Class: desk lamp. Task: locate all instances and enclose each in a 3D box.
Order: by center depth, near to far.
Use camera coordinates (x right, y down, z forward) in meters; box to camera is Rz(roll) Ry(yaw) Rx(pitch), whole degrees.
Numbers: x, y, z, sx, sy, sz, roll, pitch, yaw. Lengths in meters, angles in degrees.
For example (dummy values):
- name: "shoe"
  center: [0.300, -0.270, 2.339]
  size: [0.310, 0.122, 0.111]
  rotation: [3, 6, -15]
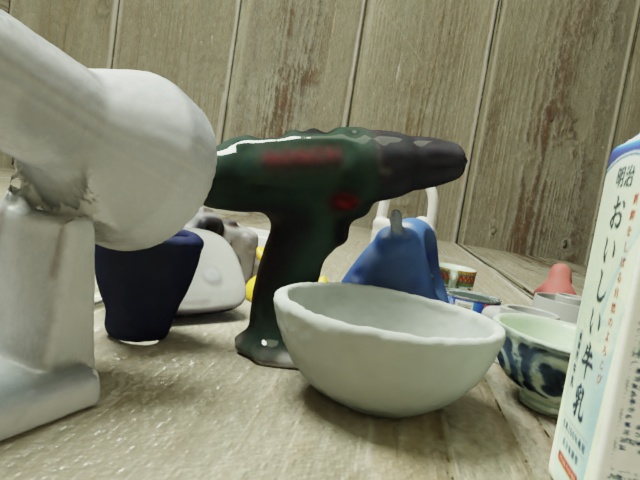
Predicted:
- name: "desk lamp"
  center: [-0.161, -0.012, 0.331]
  size: [0.117, 0.213, 0.204]
  rotation: [11, 6, 19]

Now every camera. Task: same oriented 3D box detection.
- name: "camera"
  center: [-0.178, 0.000, 0.793]
  size: [0.136, 0.101, 0.144]
  rotation: [14, 7, 41]

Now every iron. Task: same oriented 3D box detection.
- name: "iron"
  center: [0.097, 0.039, 0.620]
  size: [0.118, 0.141, 0.259]
  rotation: [11, 5, 20]

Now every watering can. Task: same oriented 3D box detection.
- name: "watering can"
  center: [0.130, -0.007, 0.892]
  size: [0.101, 0.194, 0.173]
  rotation: [10, 5, 7]

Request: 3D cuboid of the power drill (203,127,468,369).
- name: "power drill"
  center: [0.005, 0.002, 0.496]
  size: [0.230, 0.208, 0.075]
  rotation: [8, 5, -12]

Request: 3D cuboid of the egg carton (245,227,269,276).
- name: "egg carton"
  center: [-0.081, 0.023, 0.890]
  size: [0.150, 0.069, 0.107]
  rotation: [10, 5, 7]

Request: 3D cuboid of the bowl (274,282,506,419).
- name: "bowl"
  center: [0.045, 0.083, 0.419]
  size: [0.167, 0.075, 0.167]
  rotation: [9, 5, -1]

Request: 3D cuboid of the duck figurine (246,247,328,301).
- name: "duck figurine"
  center: [-0.037, 0.038, 0.707]
  size: [0.104, 0.086, 0.078]
  rotation: [10, 5, 10]

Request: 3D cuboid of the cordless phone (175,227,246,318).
- name: "cordless phone"
  center: [-0.140, -0.017, 0.576]
  size: [0.093, 0.185, 0.148]
  rotation: [14, 7, 41]

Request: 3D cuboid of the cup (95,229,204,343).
- name: "cup"
  center: [-0.159, 0.034, 0.489]
  size: [0.117, 0.095, 0.092]
  rotation: [13, 7, 38]

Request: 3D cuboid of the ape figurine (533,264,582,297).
- name: "ape figurine"
  center: [0.380, 0.083, 0.911]
  size: [0.077, 0.092, 0.076]
  rotation: [14, 7, 44]
